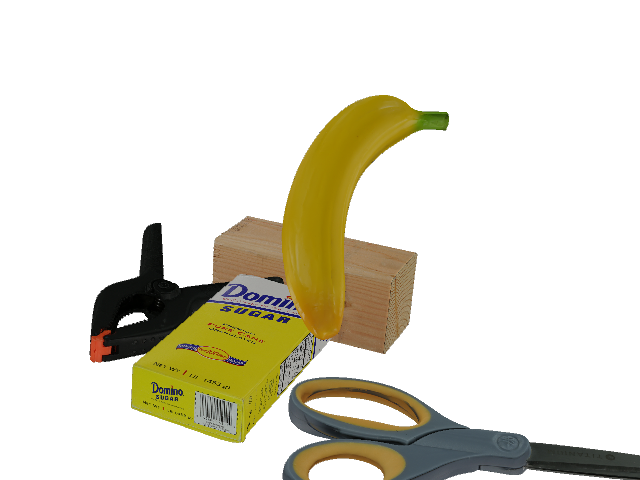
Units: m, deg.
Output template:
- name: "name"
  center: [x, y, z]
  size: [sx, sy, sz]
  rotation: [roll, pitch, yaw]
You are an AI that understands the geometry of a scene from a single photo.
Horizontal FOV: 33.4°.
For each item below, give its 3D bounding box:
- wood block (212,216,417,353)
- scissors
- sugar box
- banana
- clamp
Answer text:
- name: "wood block"
  center: [-0.008, 0.047, 1.181]
  size: [0.206, 0.091, 0.090]
  rotation: [13, 24, 19]
- name: "scissors"
  center: [0.071, 0.105, 0.477]
  size: [0.202, 0.016, 0.096]
  rotation: [13, 31, 22]
- name: "sugar box"
  center: [-0.063, 0.085, 0.835]
  size: [0.093, 0.048, 0.176]
  rotation: [15, 29, 17]
- name: "banana"
  center: [0.016, -0.030, 0.648]
  size: [0.070, 0.197, 0.037]
  rotation: [21, -35, 13]
- name: "clamp"
  center: [-0.157, 0.051, 1.025]
  size: [0.165, 0.036, 0.209]
  rotation: [27, 35, 25]
